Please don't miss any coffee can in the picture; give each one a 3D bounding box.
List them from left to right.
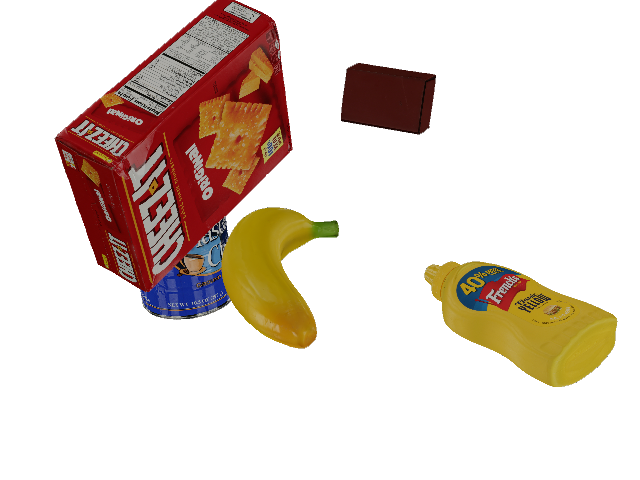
[{"bbox_3d":[-0.148,-0.003,1.123,0.103,0.140,0.103,-4,26,2],"label":"coffee can"}]

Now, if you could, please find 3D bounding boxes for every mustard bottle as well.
[{"bbox_3d":[0.172,0.065,0.997,0.096,0.058,0.192,-27,37,-33],"label":"mustard bottle"}]

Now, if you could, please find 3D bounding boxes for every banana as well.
[{"bbox_3d":[-0.029,0.014,0.673,0.069,0.037,0.197,0,21,6],"label":"banana"}]

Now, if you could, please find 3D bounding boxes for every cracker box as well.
[{"bbox_3d":[-0.116,-0.084,0.934,0.072,0.213,0.164,27,-33,24],"label":"cracker box"}]

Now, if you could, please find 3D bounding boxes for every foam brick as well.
[{"bbox_3d":[0.063,-0.133,0.999,0.078,0.051,0.053,12,17,14],"label":"foam brick"}]
